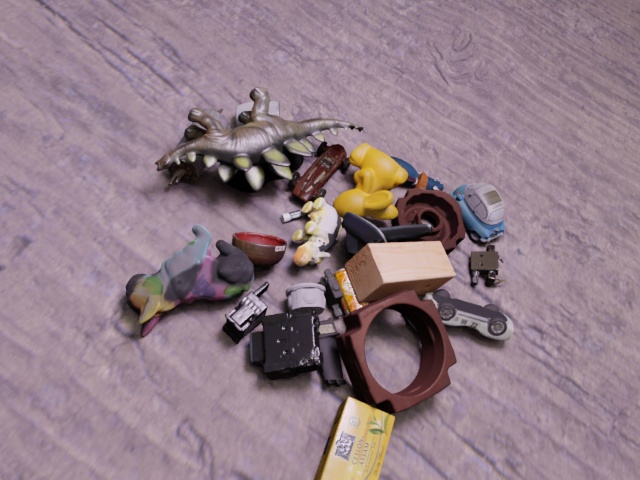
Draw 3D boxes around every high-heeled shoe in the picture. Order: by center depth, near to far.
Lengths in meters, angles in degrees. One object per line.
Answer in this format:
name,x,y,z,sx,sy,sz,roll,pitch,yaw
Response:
high-heeled shoe,-0.122,-0.196,1.257,0.145,0.086,0.249,-1,40,15

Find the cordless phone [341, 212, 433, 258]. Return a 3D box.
cordless phone,0.146,-0.015,1.136,0.184,0.146,0.089,-9,72,10

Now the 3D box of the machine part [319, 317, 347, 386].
machine part,0.013,0.219,1.051,0.084,0.039,0.139,-5,59,-27

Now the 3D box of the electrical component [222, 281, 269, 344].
electrical component,-0.131,0.137,1.039,0.048,0.074,0.119,43,56,12

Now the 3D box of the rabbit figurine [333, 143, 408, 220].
rabbit figurine,0.112,-0.108,1.231,0.173,0.121,0.163,-44,61,-9

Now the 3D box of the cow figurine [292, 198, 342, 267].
cow figurine,-0.004,-0.002,1.158,0.098,0.068,0.167,36,54,-28

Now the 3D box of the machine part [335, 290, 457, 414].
machine part,0.145,0.211,1.031,0.201,0.087,0.201,-20,85,-23

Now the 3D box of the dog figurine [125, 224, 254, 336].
dog figurine,-0.251,0.095,1.015,0.191,0.108,0.219,33,62,2

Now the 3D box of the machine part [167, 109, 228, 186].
machine part,-0.273,-0.212,1.205,0.079,0.079,0.243,24,57,-1

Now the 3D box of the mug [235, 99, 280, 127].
mug,-0.149,-0.303,1.293,0.107,0.080,0.109,0,60,-5

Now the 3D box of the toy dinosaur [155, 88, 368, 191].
toy dinosaur,-0.119,-0.216,1.155,0.471,0.105,0.198,-23,73,-21

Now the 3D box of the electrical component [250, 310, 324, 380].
electrical component,-0.064,0.197,1.008,0.134,0.058,0.115,-10,58,5

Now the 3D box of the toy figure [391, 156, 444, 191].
toy figure,0.229,-0.153,1.319,0.154,0.057,0.064,28,62,-3

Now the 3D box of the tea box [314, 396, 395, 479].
tea box,0.059,0.378,0.949,0.098,0.068,0.169,23,58,-2

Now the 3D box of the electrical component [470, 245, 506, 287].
electrical component,0.388,0.061,1.244,0.078,0.045,0.102,-6,55,14

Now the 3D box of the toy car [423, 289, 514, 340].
toy car,0.315,0.160,1.146,0.202,0.056,0.073,16,22,-5

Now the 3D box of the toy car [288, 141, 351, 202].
toy car,0.004,-0.162,1.259,0.089,0.053,0.202,36,51,4

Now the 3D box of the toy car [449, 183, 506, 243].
toy car,0.387,-0.079,1.290,0.109,0.102,0.162,-17,64,-23

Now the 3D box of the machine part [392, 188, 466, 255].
machine part,0.252,-0.040,1.258,0.179,0.056,0.179,6,60,-11

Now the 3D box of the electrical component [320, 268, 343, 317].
electrical component,0.026,0.109,1.102,0.021,0.063,0.094,-13,65,-22
